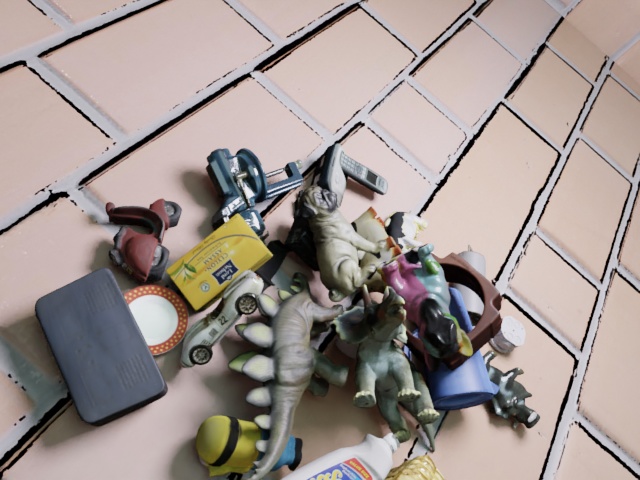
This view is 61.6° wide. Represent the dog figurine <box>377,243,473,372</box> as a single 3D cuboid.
[{"bbox_3d":[0.195,0.125,0.994,0.108,0.191,0.219,-23,86,-1],"label":"dog figurine"}]

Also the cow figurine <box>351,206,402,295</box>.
[{"bbox_3d":[0.112,0.035,1.181,0.085,0.127,0.195,39,21,-51],"label":"cow figurine"}]

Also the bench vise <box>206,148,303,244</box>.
[{"bbox_3d":[-0.124,-0.105,1.136,0.240,0.129,0.223,-25,78,-32],"label":"bench vise"}]

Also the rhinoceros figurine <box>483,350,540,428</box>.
[{"bbox_3d":[0.400,0.329,1.174,0.190,0.073,0.112,40,50,0],"label":"rhinoceros figurine"}]

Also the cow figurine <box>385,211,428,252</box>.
[{"bbox_3d":[0.188,0.003,1.262,0.098,0.068,0.167,28,49,-3],"label":"cow figurine"}]

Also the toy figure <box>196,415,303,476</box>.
[{"bbox_3d":[-0.115,0.335,0.889,0.180,0.089,0.082,13,23,-15],"label":"toy figure"}]

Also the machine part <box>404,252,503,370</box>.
[{"bbox_3d":[0.244,0.141,1.076,0.201,0.087,0.202,-39,51,-6],"label":"machine part"}]

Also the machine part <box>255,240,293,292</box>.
[{"bbox_3d":[-0.114,0.051,1.096,0.084,0.039,0.139,38,53,4],"label":"machine part"}]

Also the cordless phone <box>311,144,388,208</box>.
[{"bbox_3d":[0.076,-0.129,1.276,0.184,0.088,0.146,26,53,-17],"label":"cordless phone"}]

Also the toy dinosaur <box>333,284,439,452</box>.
[{"bbox_3d":[0.131,0.242,0.989,0.131,0.404,0.192,-16,47,10],"label":"toy dinosaur"}]

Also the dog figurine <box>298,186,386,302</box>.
[{"bbox_3d":[0.011,0.006,1.054,0.190,0.121,0.172,40,47,-15],"label":"dog figurine"}]

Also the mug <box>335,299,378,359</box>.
[{"bbox_3d":[0.084,0.168,1.077,0.081,0.107,0.110,16,19,-26],"label":"mug"}]

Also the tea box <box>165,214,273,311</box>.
[{"bbox_3d":[-0.184,0.043,0.994,0.169,0.068,0.098,-40,82,-4],"label":"tea box"}]

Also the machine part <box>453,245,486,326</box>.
[{"bbox_3d":[0.354,0.114,1.276,0.079,0.079,0.243,23,55,-14],"label":"machine part"}]

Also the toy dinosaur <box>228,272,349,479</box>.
[{"bbox_3d":[-0.058,0.214,0.952,0.198,0.105,0.472,20,37,-16],"label":"toy dinosaur"}]

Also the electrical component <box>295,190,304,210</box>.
[{"bbox_3d":[-0.025,-0.071,1.224,0.063,0.021,0.094,8,58,-24],"label":"electrical component"}]

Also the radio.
[{"bbox_3d":[-0.351,0.172,0.863,0.131,0.073,0.229,-26,74,-22],"label":"radio"}]

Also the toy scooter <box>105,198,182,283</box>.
[{"bbox_3d":[-0.339,-0.011,0.992,0.135,0.075,0.184,17,53,-18],"label":"toy scooter"}]

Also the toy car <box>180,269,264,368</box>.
[{"bbox_3d":[-0.174,0.138,0.931,0.056,0.073,0.201,43,91,-18],"label":"toy car"}]

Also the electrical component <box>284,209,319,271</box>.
[{"bbox_3d":[-0.002,-0.003,1.148,0.134,0.058,0.115,41,49,-33],"label":"electrical component"}]
